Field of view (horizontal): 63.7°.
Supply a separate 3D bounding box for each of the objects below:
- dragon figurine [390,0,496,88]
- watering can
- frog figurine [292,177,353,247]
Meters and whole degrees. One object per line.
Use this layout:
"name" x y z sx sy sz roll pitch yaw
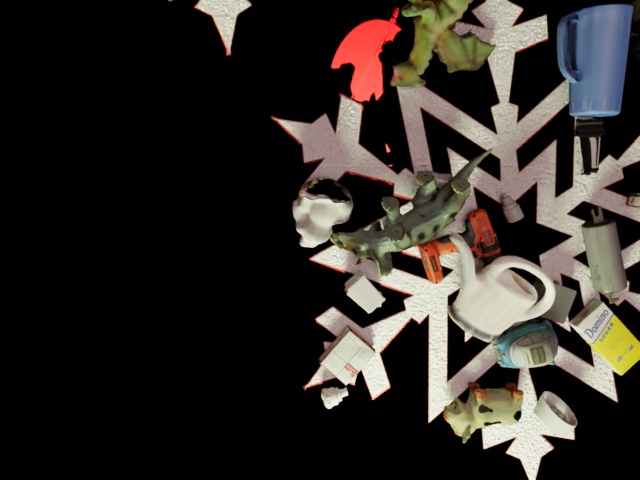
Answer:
"dragon figurine" 0.315 -0.507 1.189 0.410 0.124 0.239 -39 114 2
"watering can" 0.377 0.114 1.179 0.345 0.106 0.221 25 117 -20
"frog figurine" 0.004 -0.060 1.200 0.137 0.125 0.155 -2 133 -13
